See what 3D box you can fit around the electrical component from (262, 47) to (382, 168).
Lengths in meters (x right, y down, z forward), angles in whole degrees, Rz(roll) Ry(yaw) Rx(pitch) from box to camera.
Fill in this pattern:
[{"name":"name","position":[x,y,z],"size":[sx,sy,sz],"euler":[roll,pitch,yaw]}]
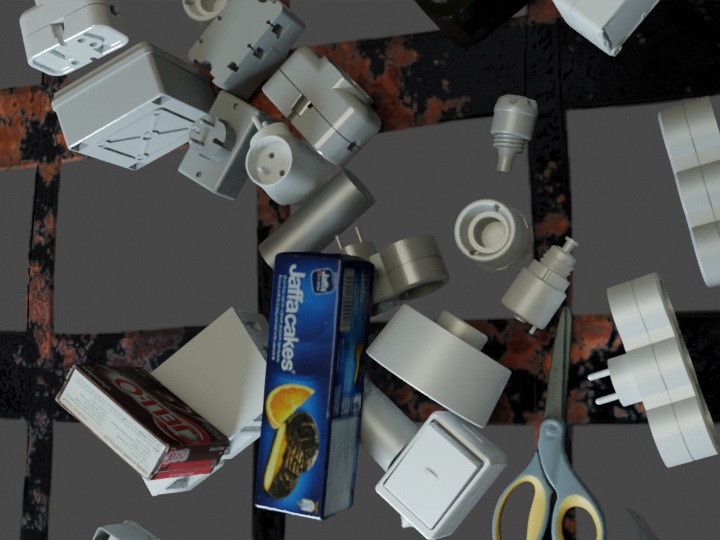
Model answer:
[{"name":"electrical component","position":[-0.030,-0.143,0.923],"size":[0.059,0.054,0.095],"euler":[-45,69,11]}]

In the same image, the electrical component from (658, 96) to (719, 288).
[{"name":"electrical component","position":[0.272,-0.062,0.786],"size":[0.074,0.052,0.138],"euler":[-16,76,20]}]

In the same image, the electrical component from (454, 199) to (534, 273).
[{"name":"electrical component","position":[0.105,-0.028,0.854],"size":[0.055,0.047,0.055],"euler":[-3,81,22]}]

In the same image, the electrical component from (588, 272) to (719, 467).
[{"name":"electrical component","position":[0.206,0.078,0.794],"size":[0.074,0.052,0.138],"euler":[-21,75,19]}]

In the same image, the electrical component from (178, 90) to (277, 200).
[{"name":"electrical component","position":[-0.126,-0.114,0.947],"size":[0.047,0.076,0.083],"euler":[32,95,23]}]

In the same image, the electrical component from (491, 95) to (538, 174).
[{"name":"electrical component","position":[0.122,-0.108,0.866],"size":[0.035,0.035,0.061],"euler":[11,89,24]}]

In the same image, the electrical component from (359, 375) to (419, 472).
[{"name":"electrical component","position":[0.010,0.121,0.875],"size":[0.081,0.043,0.043],"euler":[43,100,22]}]

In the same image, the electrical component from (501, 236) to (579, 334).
[{"name":"electrical component","position":[0.144,0.009,0.836],"size":[0.040,0.040,0.078],"euler":[36,97,23]}]

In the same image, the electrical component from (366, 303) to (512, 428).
[{"name":"electrical component","position":[0.066,0.066,0.827],"size":[0.108,0.108,0.060],"euler":[32,90,23]}]

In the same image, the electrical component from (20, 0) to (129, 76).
[{"name":"electrical component","position":[-0.278,-0.237,1.040],"size":[0.095,0.054,0.059],"euler":[-21,75,19]}]

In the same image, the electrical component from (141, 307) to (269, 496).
[{"name":"electrical component","position":[-0.128,0.113,0.924],"size":[0.150,0.062,0.089],"euler":[-39,70,14]}]

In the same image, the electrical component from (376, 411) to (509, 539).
[{"name":"electrical component","position":[0.059,0.164,0.838],"size":[0.062,0.061,0.096],"euler":[40,98,22]}]

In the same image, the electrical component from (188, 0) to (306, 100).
[{"name":"electrical component","position":[-0.099,-0.203,0.960],"size":[0.050,0.056,0.089],"euler":[45,100,22]}]

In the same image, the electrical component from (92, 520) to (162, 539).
[{"name":"electrical component","position":[-0.194,0.290,0.929],"size":[0.109,0.056,0.108],"euler":[27,93,24]}]

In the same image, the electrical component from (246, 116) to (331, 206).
[{"name":"electrical component","position":[-0.069,-0.099,0.921],"size":[0.044,0.077,0.079],"euler":[-36,70,14]}]

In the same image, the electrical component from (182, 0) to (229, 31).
[{"name":"electrical component","position":[-0.129,-0.243,0.983],"size":[0.055,0.047,0.055],"euler":[-3,81,22]}]

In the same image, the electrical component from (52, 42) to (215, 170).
[{"name":"electrical component","position":[-0.198,-0.144,0.965],"size":[0.109,0.109,0.056],"euler":[-26,76,18]}]

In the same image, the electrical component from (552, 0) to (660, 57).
[{"name":"electrical component","position":[0.200,-0.227,0.834],"size":[0.061,0.062,0.096],"euler":[44,100,22]}]

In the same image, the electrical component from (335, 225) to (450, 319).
[{"name":"electrical component","position":[0.000,0.000,0.891],"size":[0.138,0.052,0.073],"euler":[-24,74,18]}]
